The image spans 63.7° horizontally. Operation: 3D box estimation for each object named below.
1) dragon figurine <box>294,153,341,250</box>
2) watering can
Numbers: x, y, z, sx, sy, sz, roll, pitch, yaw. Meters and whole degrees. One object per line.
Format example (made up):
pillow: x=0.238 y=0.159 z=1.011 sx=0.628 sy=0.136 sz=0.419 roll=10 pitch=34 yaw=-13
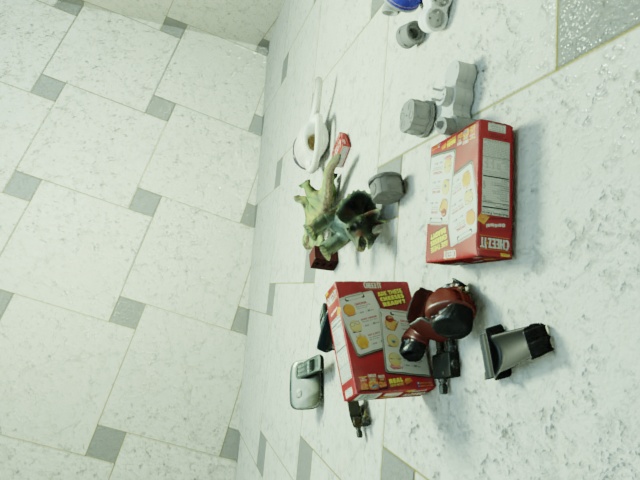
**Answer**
dragon figurine: x=0.005 y=-0.082 z=1.639 sx=0.403 sy=0.122 sz=0.247 roll=126 pitch=140 yaw=-65
watering can: x=-0.027 y=-0.396 z=1.874 sx=0.221 sy=0.104 sz=0.352 roll=140 pitch=135 yaw=-68
